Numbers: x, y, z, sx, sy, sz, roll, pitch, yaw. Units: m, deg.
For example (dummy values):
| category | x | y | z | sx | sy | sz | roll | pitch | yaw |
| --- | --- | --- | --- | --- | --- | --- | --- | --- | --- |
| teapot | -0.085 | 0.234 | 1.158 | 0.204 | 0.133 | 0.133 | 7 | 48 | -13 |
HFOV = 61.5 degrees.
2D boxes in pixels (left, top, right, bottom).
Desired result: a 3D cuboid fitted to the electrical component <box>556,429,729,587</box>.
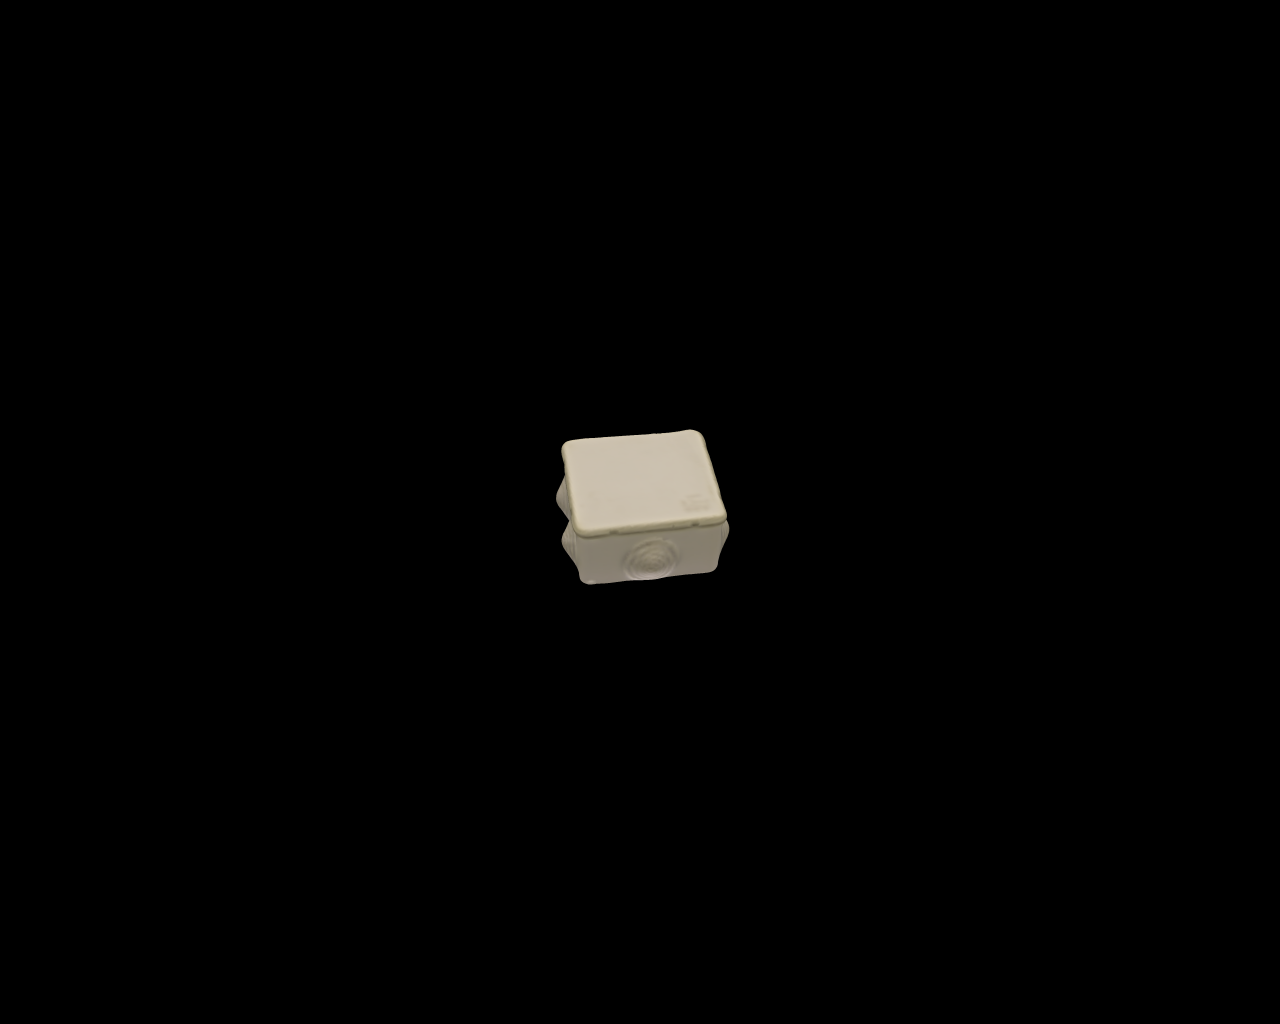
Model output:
| category | x | y | z | sx | sy | sz | roll | pitch | yaw |
| --- | --- | --- | --- | --- | --- | --- | --- | --- | --- |
| electrical component | 0.001 | -0.003 | 0.650 | 0.100 | 0.048 | 0.100 | -5 | 40 | -6 |
